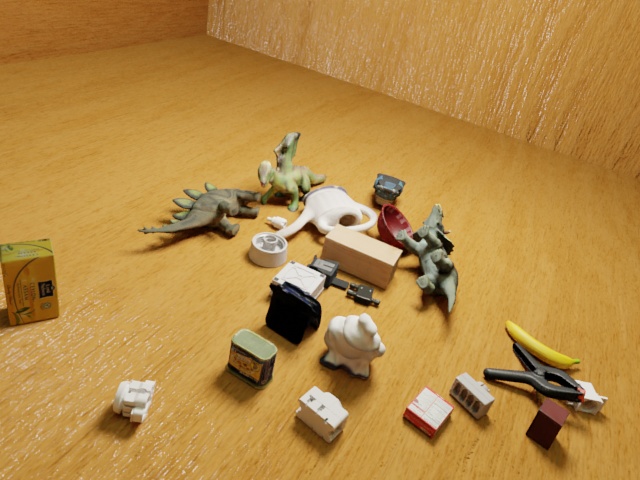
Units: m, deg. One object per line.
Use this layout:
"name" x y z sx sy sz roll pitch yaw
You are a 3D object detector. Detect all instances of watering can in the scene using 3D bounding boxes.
"watering can" 0.005 -0.081 1.616 0.348 0.102 0.229 -6 35 -19

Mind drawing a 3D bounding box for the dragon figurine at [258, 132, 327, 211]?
"dragon figurine" -0.084 -0.241 1.714 0.123 0.237 0.417 21 34 23

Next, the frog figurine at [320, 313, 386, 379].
"frog figurine" 0.079 0.210 1.132 0.138 0.156 0.124 30 34 25
